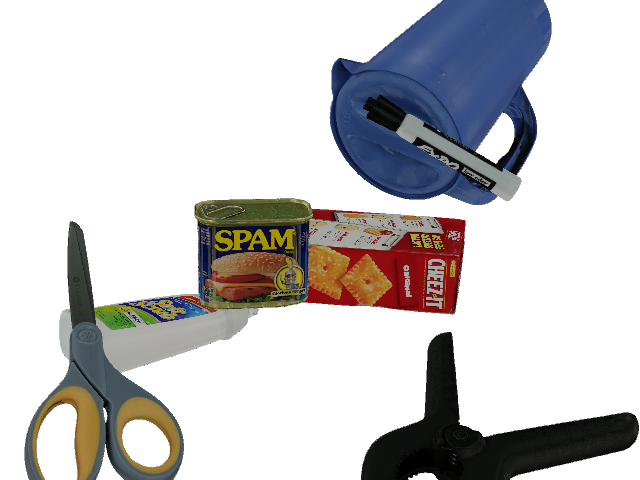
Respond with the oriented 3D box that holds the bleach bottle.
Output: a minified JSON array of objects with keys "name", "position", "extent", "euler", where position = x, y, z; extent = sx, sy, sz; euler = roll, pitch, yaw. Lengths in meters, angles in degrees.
[{"name":"bleach bottle","position":[-0.192,0.104,1.341],"extent":[0.250,0.068,0.103],"euler":[-13,29,-38]}]

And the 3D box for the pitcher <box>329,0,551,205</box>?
[{"name":"pitcher","position":[0.132,-0.148,1.003],"extent":[0.145,0.149,0.242],"euler":[9,41,35]}]

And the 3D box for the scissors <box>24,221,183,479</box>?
[{"name":"scissors","position":[-0.122,0.070,0.637],"extent":[0.096,0.201,0.016],"euler":[13,-45,-10]}]

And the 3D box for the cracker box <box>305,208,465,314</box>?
[{"name":"cracker box","position":[0.044,0.019,1.143],"extent":[0.214,0.072,0.164],"euler":[5,15,9]}]

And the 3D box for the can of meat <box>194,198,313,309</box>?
[{"name":"can of meat","position":[-0.059,0.012,0.936],"extent":[0.102,0.084,0.057],"euler":[-1,20,-8]}]

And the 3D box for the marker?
[{"name":"marker","position":[0.083,-0.065,0.739],"extent":[0.121,0.020,0.020],"euler":[30,-3,-5]}]

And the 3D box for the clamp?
[{"name":"clamp","position":[0.087,0.136,0.712],"extent":[0.209,0.036,0.165],"euler":[-27,39,-35]}]
